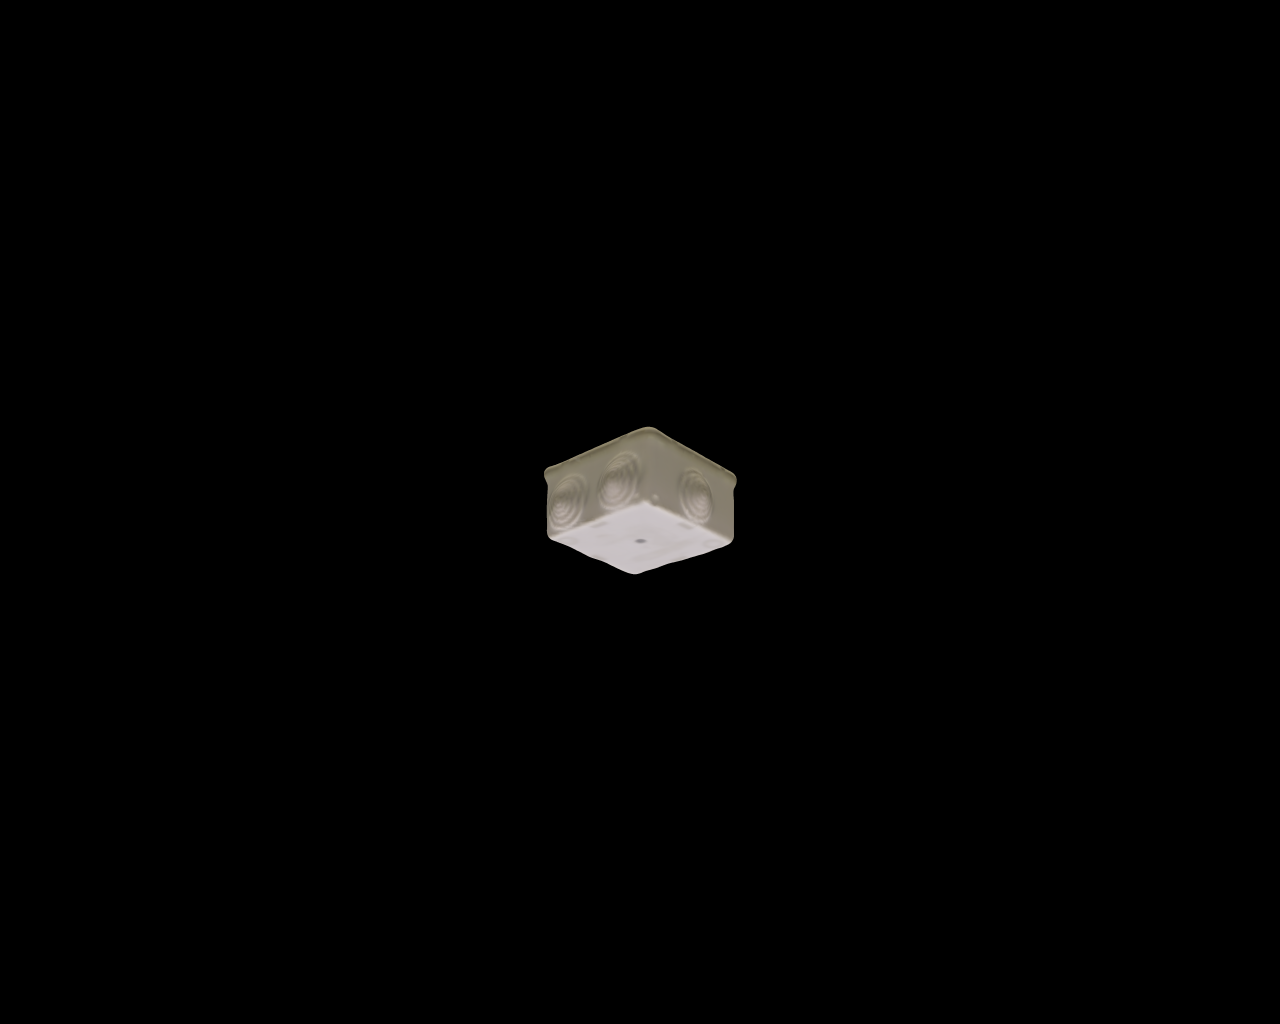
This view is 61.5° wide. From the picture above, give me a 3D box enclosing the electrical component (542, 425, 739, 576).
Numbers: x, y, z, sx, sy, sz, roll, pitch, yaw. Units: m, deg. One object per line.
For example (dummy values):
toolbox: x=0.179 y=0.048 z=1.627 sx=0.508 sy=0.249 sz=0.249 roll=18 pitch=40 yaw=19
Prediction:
electrical component: x=0.001 y=-0.003 z=0.650 sx=0.099 sy=0.048 sz=0.099 roll=-20 pitch=-32 yaw=36
